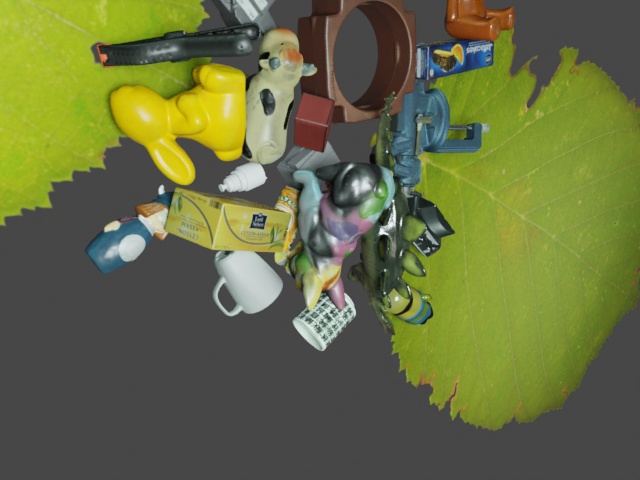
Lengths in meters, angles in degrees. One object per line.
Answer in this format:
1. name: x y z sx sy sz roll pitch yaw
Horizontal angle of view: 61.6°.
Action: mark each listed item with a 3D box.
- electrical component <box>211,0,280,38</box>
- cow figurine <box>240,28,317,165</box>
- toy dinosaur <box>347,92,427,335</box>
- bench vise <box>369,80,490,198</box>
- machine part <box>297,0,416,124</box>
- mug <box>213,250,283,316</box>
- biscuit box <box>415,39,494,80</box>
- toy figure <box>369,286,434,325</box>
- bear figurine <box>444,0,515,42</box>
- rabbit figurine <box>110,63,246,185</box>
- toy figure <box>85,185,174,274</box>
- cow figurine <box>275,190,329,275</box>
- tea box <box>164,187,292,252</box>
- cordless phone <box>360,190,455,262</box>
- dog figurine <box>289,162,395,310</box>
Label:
1. electrical component: -0.102 -0.332 0.769 0.119 0.048 0.075 42 78 -41
2. cow figurine: -0.072 -0.204 0.775 0.085 0.127 0.194 2 110 -31
3. toy dinosaur: 0.114 -0.025 0.947 0.105 0.199 0.470 -15 113 -15
4. bench vise: 0.220 -0.190 1.028 0.241 0.129 0.223 -4 90 -20
5. machine part: 0.063 -0.303 0.893 0.201 0.087 0.201 -19 119 -33
6. mug: -0.132 0.062 0.875 0.109 0.081 0.107 -41 117 -17
7. biscuit box: 0.257 -0.358 1.050 0.203 0.059 0.062 -22 119 -33
8. toy figure: 0.184 0.133 1.150 0.180 0.089 0.082 33 79 -39
9. bear figurine: 0.286 -0.478 0.990 0.120 0.132 0.195 -38 133 -42
10. rabbit figurine: -0.194 -0.164 0.732 0.173 0.122 0.162 -4 118 -24
11. toy figure: -0.253 -0.014 0.757 0.154 0.058 0.064 -41 166 -23
12. cow figurine: 0.000 -0.003 0.961 0.167 0.068 0.098 -56 137 -5
13. tea box: -0.130 -0.027 0.793 0.169 0.098 0.068 7 101 -59
14. cordless phone: 0.176 0.003 1.117 0.184 0.089 0.146 -47 131 -2
15. dog figurine: 0.028 0.001 0.829 0.108 0.192 0.219 4 85 -47
